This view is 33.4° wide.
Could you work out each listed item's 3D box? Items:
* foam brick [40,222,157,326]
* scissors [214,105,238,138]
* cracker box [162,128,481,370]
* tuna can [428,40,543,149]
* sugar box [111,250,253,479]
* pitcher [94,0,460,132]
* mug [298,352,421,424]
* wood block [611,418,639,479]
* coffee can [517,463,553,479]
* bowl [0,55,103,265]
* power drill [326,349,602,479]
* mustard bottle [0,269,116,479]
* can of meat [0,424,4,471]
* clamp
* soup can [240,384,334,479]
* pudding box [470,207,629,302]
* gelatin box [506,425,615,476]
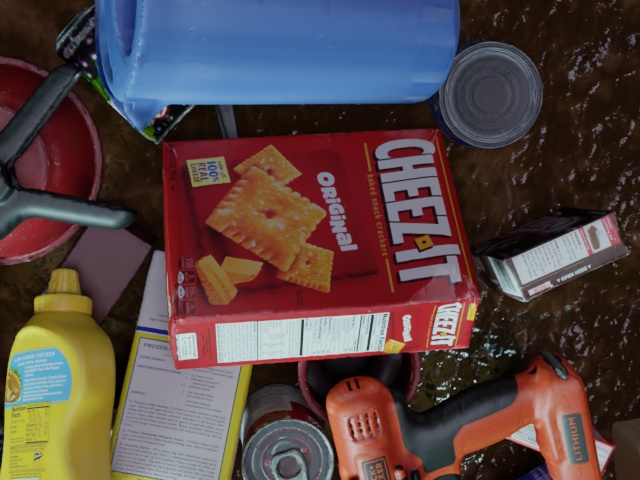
[{"bbox_3d":[-0.168,0.018,0.813,0.051,0.053,0.078,34,93,-10],"label":"foam brick"},{"bbox_3d":[-0.102,-0.154,0.815,0.096,0.016,0.202,5,104,2],"label":"scissors"},{"bbox_3d":[-0.005,0.001,0.776,0.213,0.164,0.072,-4,143,-5],"label":"cracker box"},{"bbox_3d":[0.130,-0.114,0.838,0.086,0.034,0.086,-1,99,-6],"label":"tuna can"},{"bbox_3d":[-0.098,0.102,0.799,0.093,0.048,0.176,11,68,-1],"label":"sugar box"},{"bbox_3d":[-0.028,-0.165,0.742,0.242,0.149,0.145,-1,59,-24],"label":"pitcher"},{"bbox_3d":[0.029,0.080,0.829,0.093,0.081,0.117,20,96,-9],"label":"mug"},{"bbox_3d":[0.307,0.207,0.817,0.090,0.206,0.091,-9,100,-5],"label":"wood block"},{"bbox_3d":[0.153,0.257,0.858,0.140,0.103,0.103,-31,100,-2],"label":"coffee can"},{"bbox_3d":[-0.245,-0.057,0.793,0.162,0.055,0.162,-1,98,-7],"label":"bowl"},{"bbox_3d":[0.108,0.170,0.788,0.187,0.057,0.184,-15,110,-5],"label":"power drill"},{"bbox_3d":[-0.184,0.115,0.750,0.058,0.096,0.191,13,70,-45],"label":"mustard bottle"},{"bbox_3d":[-0.246,0.187,0.799,0.058,0.083,0.102,9,82,30],"label":"can of meat"},{"bbox_3d":[-0.216,-0.034,0.749,0.171,0.039,0.120,-29,89,3],"label":"clamp"},{"bbox_3d":[-0.029,0.156,0.823,0.068,0.102,0.068,-1,98,-7],"label":"soup can"},{"bbox_3d":[0.173,0.008,0.820,0.090,0.113,0.039,-25,97,-4],"label":"pudding box"},{"bbox_3d":[0.182,0.152,0.862,0.089,0.073,0.030,22,96,-9],"label":"gelatin box"}]
